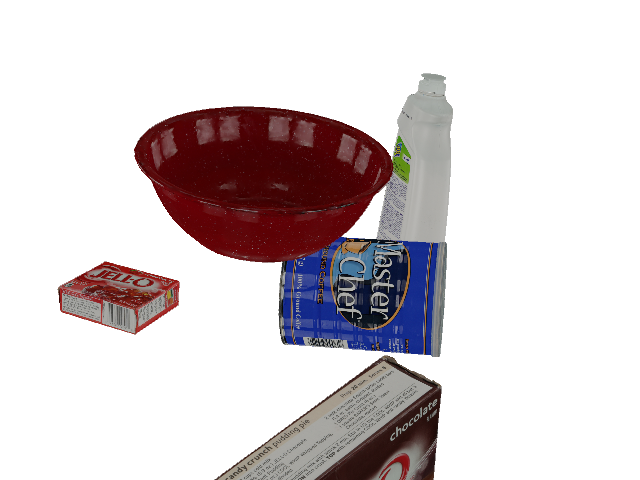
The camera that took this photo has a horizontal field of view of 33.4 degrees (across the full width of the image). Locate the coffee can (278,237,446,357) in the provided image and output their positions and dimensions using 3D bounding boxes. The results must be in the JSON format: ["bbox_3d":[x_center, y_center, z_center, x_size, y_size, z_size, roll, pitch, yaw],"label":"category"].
[{"bbox_3d":[0.040,0.048,0.958,0.140,0.103,0.102,4,0,8],"label":"coffee can"}]

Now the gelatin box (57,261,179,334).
[{"bbox_3d":[-0.189,0.052,1.005,0.089,0.030,0.073,14,24,23],"label":"gelatin box"}]

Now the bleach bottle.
[{"bbox_3d":[0.116,-0.066,1.242,0.068,0.251,0.103,-1,23,-22],"label":"bleach bottle"}]

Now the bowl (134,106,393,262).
[{"bbox_3d":[-0.036,-0.031,0.678,0.162,0.055,0.162,4,27,-2],"label":"bowl"}]

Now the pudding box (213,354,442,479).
[{"bbox_3d":[0.005,0.117,0.476,0.039,0.090,0.113,28,44,33],"label":"pudding box"}]
